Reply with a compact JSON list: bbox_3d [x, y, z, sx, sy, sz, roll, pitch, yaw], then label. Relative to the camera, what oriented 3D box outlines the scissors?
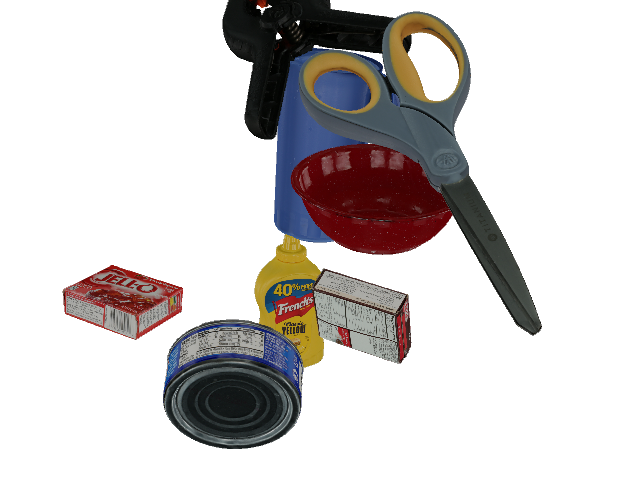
[{"bbox_3d":[0.039,-0.036,0.501,0.096,0.201,0.016,-6,-39,4],"label":"scissors"}]

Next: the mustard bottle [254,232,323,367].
[{"bbox_3d":[-0.041,0.080,1.451,0.096,0.192,0.058,-4,23,-15],"label":"mustard bottle"}]

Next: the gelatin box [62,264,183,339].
[{"bbox_3d":[-0.188,0.057,1.016,0.089,0.030,0.073,17,25,25],"label":"gelatin box"}]

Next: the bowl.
[{"bbox_3d":[0.053,-0.032,0.967,0.162,0.055,0.162,1,28,-1],"label":"bowl"}]

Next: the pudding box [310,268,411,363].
[{"bbox_3d":[0.049,0.088,1.247,0.114,0.090,0.039,15,48,22],"label":"pudding box"}]

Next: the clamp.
[{"bbox_3d":[-0.011,-0.145,0.730,0.120,0.171,0.039,-22,-44,1],"label":"clamp"}]

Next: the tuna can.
[{"bbox_3d":[-0.053,0.090,0.655,0.086,0.086,0.033,0,42,0],"label":"tuna can"}]

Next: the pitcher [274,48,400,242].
[{"bbox_3d":[0.012,-0.123,1.401,0.144,0.243,0.149,-1,23,-18],"label":"pitcher"}]
